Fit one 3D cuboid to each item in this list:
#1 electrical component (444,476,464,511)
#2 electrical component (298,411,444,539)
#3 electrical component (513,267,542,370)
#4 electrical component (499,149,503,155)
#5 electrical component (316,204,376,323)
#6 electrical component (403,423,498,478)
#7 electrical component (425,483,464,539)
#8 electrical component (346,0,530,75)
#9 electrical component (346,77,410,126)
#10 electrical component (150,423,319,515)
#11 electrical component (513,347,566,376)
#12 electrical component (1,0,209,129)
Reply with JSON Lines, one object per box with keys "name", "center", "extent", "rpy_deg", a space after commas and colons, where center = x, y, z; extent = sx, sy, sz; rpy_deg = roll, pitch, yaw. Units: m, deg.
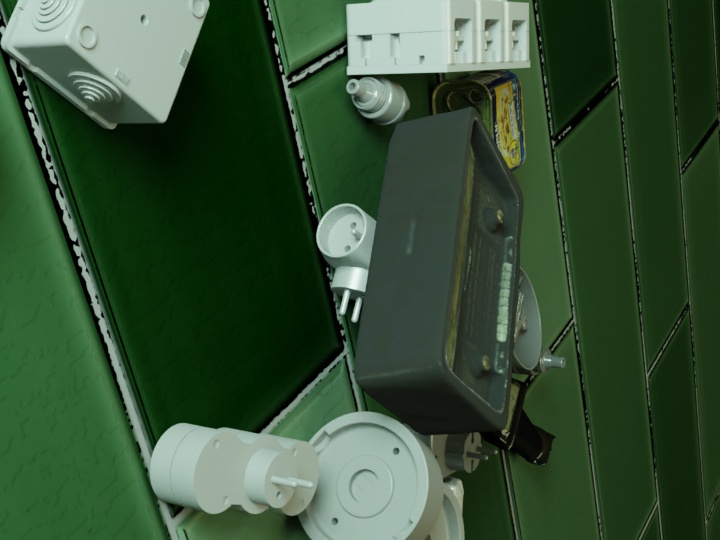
{"name": "electrical component", "center": [0.071, 0.218, 0.969], "extent": [0.043, 0.043, 0.062], "rpy_deg": [-6, 100, -57]}
{"name": "electrical component", "center": [0.011, 0.166, 0.813], "extent": [0.060, 0.108, 0.108], "rpy_deg": [38, 63, -60]}
{"name": "electrical component", "center": [0.138, 0.043, 1.032], "extent": [0.099, 0.064, 0.099], "rpy_deg": [-11, 103, -57]}
{"name": "electrical component", "center": [0.082, -0.097, 0.908], "extent": [0.043, 0.081, 0.043], "rpy_deg": [-12, 104, -57]}
{"name": "electrical component", "center": [0.000, 0.000, 0.827], "extent": [0.077, 0.043, 0.079], "rpy_deg": [35, 65, -54]}
{"name": "electrical component", "center": [0.083, 0.157, 0.949], "extent": [0.083, 0.076, 0.047], "rpy_deg": [-12, 104, -57]}
{"name": "electrical component", "center": [0.036, 0.228, 0.895], "extent": [0.108, 0.060, 0.108], "rpy_deg": [7, 82, -57]}
{"name": "electrical component", "center": [0.066, -0.191, 0.862], "extent": [0.150, 0.089, 0.061], "rpy_deg": [-18, 110, -56]}
{"name": "electrical component", "center": [0.011, -0.134, 0.835], "extent": [0.061, 0.035, 0.035], "rpy_deg": [14, 82, -55]}
{"name": "electrical component", "center": [-0.066, 0.136, 0.713], "extent": [0.138, 0.074, 0.052], "rpy_deg": [22, 76, -57]}
{"name": "electrical component", "center": [0.181, 0.092, 1.109], "extent": [0.035, 0.061, 0.035], "rpy_deg": [-12, 104, -57]}
{"name": "electrical component", "center": [-0.135, -0.136, 0.591], "extent": [0.100, 0.048, 0.099], "rpy_deg": [41, 60, -52]}
